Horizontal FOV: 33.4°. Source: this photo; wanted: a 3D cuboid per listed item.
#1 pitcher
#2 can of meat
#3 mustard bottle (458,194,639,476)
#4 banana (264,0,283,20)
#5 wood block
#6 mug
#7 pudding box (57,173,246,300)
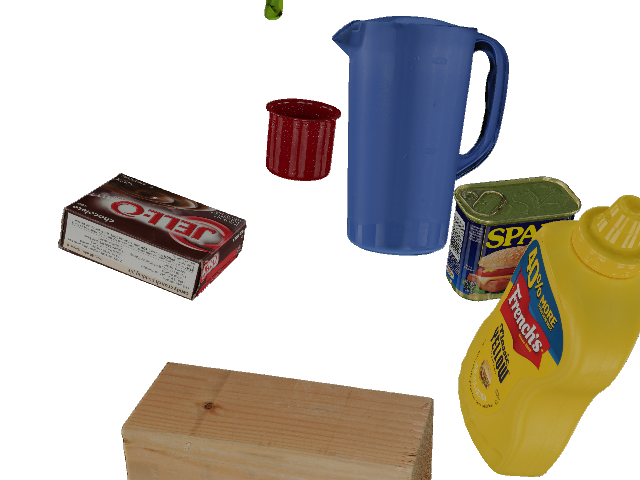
[{"bbox_3d":[0.099,-0.112,1.124,0.149,0.243,0.144,11,15,32],"label":"pitcher"},{"bbox_3d":[0.158,-0.001,0.894,0.102,0.084,0.057,-6,36,-15],"label":"can of meat"},{"bbox_3d":[0.135,0.046,0.598,0.058,0.096,0.192,7,-43,-12],"label":"mustard bottle"},{"bbox_3d":[-0.091,-0.190,0.679,0.198,0.069,0.037,19,-34,29],"label":"banana"},{"bbox_3d":[-0.027,0.159,0.775,0.206,0.090,0.090,6,28,14],"label":"wood block"},{"bbox_3d":[-0.019,-0.127,1.330,0.093,0.081,0.117,16,24,22],"label":"mug"},{"bbox_3d":[-0.123,-0.005,0.794,0.113,0.039,0.090,19,23,10],"label":"pudding box"}]
